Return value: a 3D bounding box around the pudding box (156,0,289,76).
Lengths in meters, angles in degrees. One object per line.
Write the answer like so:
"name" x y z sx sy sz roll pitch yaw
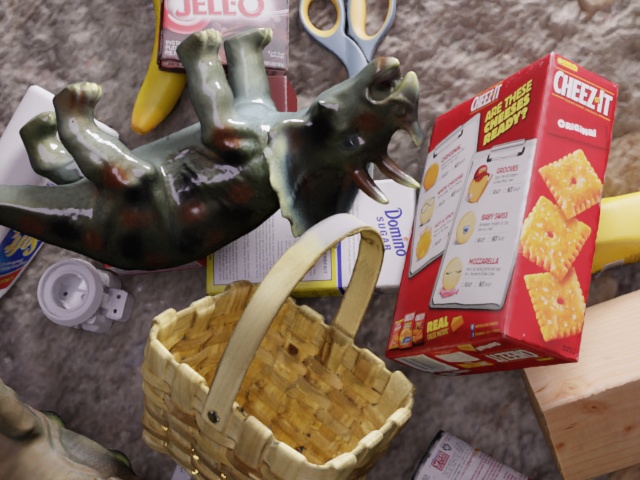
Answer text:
"pudding box" -0.085 -0.190 0.939 0.113 0.039 0.090 4 78 -15

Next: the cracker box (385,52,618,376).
"cracker box" 0.136 -0.010 0.801 0.072 0.164 0.213 21 71 -20

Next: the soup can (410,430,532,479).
"soup can" 0.122 0.200 0.820 0.102 0.068 0.068 28 84 15

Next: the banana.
"banana" -0.145 -0.191 0.966 0.069 0.037 0.198 -6 79 -7

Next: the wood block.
"wood block" 0.259 0.094 0.792 0.206 0.090 0.091 -20 34 5

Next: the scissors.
"scissors" 0.018 -0.148 0.943 0.096 0.016 0.202 8 79 13

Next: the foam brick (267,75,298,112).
"foam brick" -0.061 -0.108 0.930 0.078 0.051 0.053 -2 75 10

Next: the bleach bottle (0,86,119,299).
"bleach bottle" -0.276 -0.007 0.931 0.068 0.102 0.251 31 91 14

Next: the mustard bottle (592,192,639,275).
"mustard bottle" 0.280 -0.017 0.825 0.192 0.096 0.058 -12 76 7

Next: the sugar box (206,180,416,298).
"sugar box" -0.006 0.001 0.899 0.176 0.048 0.093 -2 77 6

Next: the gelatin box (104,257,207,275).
"gelatin box" -0.140 -0.011 0.923 0.089 0.030 0.073 -6 70 18
